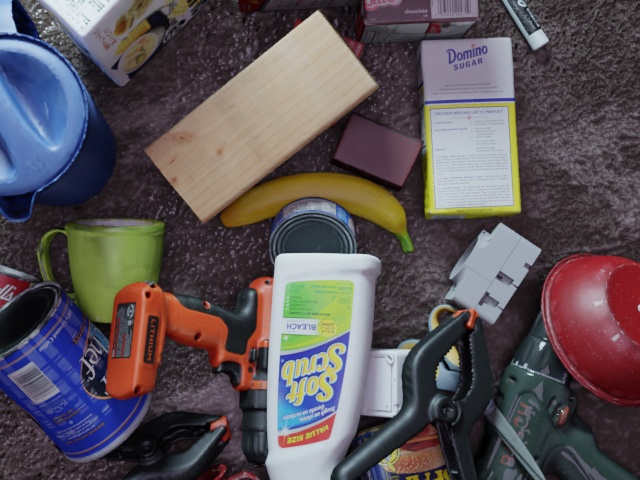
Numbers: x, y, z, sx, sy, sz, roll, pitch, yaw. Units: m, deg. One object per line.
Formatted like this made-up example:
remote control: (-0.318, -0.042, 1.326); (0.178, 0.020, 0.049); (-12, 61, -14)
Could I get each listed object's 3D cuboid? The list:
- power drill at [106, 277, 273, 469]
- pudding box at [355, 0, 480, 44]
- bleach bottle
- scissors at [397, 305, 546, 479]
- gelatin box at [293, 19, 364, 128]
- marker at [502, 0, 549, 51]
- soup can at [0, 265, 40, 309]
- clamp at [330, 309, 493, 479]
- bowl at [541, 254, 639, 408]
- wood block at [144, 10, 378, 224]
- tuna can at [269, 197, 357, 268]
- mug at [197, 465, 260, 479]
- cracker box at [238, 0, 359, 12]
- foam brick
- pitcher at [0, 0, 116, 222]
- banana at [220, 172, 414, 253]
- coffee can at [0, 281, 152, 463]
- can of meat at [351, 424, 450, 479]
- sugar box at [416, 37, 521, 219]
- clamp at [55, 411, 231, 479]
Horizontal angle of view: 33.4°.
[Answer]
power drill: (-0.105, 0.118, 0.997); (0.187, 0.057, 0.184); (12, 74, -39)
pudding box: (0.093, -0.220, 1.046); (0.113, 0.090, 0.039); (-1, 89, -3)
bleach bottle: (0.002, 0.140, 0.982); (0.103, 0.068, 0.251); (0, 82, 12)
scissors: (0.137, 0.158, 1.030); (0.096, 0.016, 0.202); (-25, 63, 12)
gelatin box: (-0.004, -0.166, 1.070); (0.073, 0.030, 0.089); (20, 87, -1)
marker: (0.193, -0.248, 1.086); (0.020, 0.020, 0.121); (-32, 89, -3)
soup can: (-0.319, 0.076, 1.031); (0.068, 0.068, 0.102); (18, 88, -1)
clamp: (0.099, 0.159, 0.976); (0.164, 0.036, 0.210); (19, 74, -22)
bowl: (0.293, 0.075, 1.018); (0.162, 0.055, 0.162); (13, 58, -21)
wood block: (-0.052, -0.117, 1.012); (0.206, 0.091, 0.090); (-37, 97, 9)
tuna can: (-0.007, 0.001, 1.041); (0.086, 0.033, 0.086); (0, 122, 1)
mug: (-0.102, 0.268, 1.021); (0.117, 0.093, 0.081); (-28, 94, -9)
cracker box: (0.024, -0.271, 1.009); (0.213, 0.164, 0.072); (-5, 90, -2)
foam brick: (0.056, -0.086, 1.058); (0.078, 0.053, 0.051); (23, 87, 0)
pitcher: (-0.253, -0.103, 0.952); (0.145, 0.243, 0.149); (37, 87, 0)
banana: (0.002, -0.034, 1.061); (0.197, 0.037, 0.069); (9, 88, -1)
coffee can: (-0.238, 0.123, 0.988); (0.103, 0.103, 0.140); (-37, 118, -3)
can of meat: (0.087, 0.219, 1.027); (0.102, 0.057, 0.084); (-8, 66, -19)
sugar box: (0.147, -0.111, 1.066); (0.093, 0.048, 0.176); (-2, 84, -2)
clamp: (-0.166, 0.218, 1.020); (0.171, 0.039, 0.120); (-15, 52, -3)
